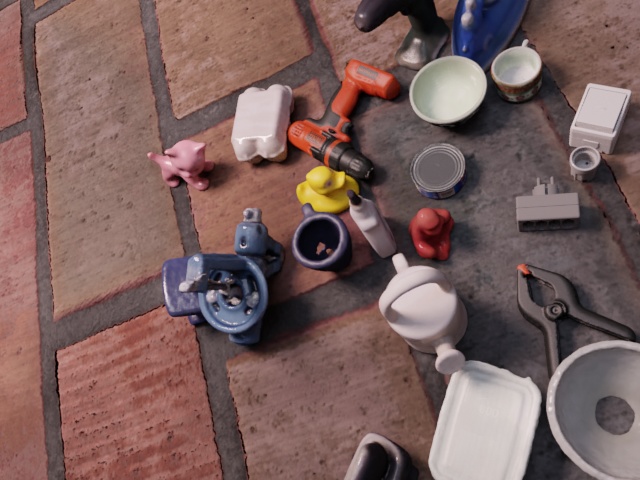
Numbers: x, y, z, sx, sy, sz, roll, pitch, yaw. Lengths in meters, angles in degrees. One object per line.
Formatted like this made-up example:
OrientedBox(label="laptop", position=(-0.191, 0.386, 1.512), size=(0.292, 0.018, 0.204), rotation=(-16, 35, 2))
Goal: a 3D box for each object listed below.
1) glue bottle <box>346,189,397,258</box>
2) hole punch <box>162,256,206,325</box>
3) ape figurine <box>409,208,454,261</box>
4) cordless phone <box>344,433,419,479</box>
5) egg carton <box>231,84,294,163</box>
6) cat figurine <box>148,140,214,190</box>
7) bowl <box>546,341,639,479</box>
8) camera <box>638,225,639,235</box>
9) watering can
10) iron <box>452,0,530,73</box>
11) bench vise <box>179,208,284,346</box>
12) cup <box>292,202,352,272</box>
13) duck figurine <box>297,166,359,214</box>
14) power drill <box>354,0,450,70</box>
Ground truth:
OrientedBox(label="glue bottle", position=(0.070, -0.033, 0.848), size=(0.037, 0.173, 0.078), rotation=(-29, 63, 9))
OrientedBox(label="hole punch", position=(-0.201, 0.076, 0.957), size=(0.101, 0.091, 0.108), rotation=(-20, 64, 13))
OrientedBox(label="ape figurine", position=(0.164, -0.018, 0.853), size=(0.078, 0.092, 0.076), rotation=(-46, 61, 0))
OrientedBox(label="cordless phone", position=(0.049, 0.318, 0.715), size=(0.093, 0.185, 0.148), rotation=(16, 77, 26))
OrientedBox(label="egg carton", position=(-0.102, -0.211, 1.041), size=(0.107, 0.070, 0.150), rotation=(-2, 70, 20))
OrientedBox(label="cat figurine", position=(-0.254, -0.145, 1.046), size=(0.127, 0.118, 0.067), rotation=(6, 73, 23))
OrientedBox(label="bowl", position=(0.364, 0.211, 0.699), size=(0.167, 0.075, 0.167), rotation=(-7, 68, 18))
OrientedBox(label="camera", position=(0.476, -0.055, 0.743), size=(0.137, 0.101, 0.143), rotation=(-40, 62, 3))
OrientedBox(label="watering can", position=(0.140, 0.092, 0.762), size=(0.101, 0.194, 0.172), rotation=(-48, 61, -2))
OrientedBox(label="iron", position=(0.267, -0.395, 0.930), size=(0.118, 0.142, 0.258), rotation=(15, 76, 25))
OrientedBox(label="bench vise", position=(-0.144, 0.043, 0.874), size=(0.121, 0.220, 0.207), rotation=(-14, 66, 16))
OrientedBox(label="cup", position=(0.008, 0.003, 0.903), size=(0.091, 0.095, 0.117), rotation=(-28, 63, 9))
OrientedBox(label="duck figurine", position=(0.005, -0.090, 0.945), size=(0.104, 0.086, 0.077), rotation=(-4, 69, 20))
OrientedBox(label="power drill", position=(0.146, -0.378, 0.931), size=(0.075, 0.209, 0.230), rotation=(24, 80, 27))
